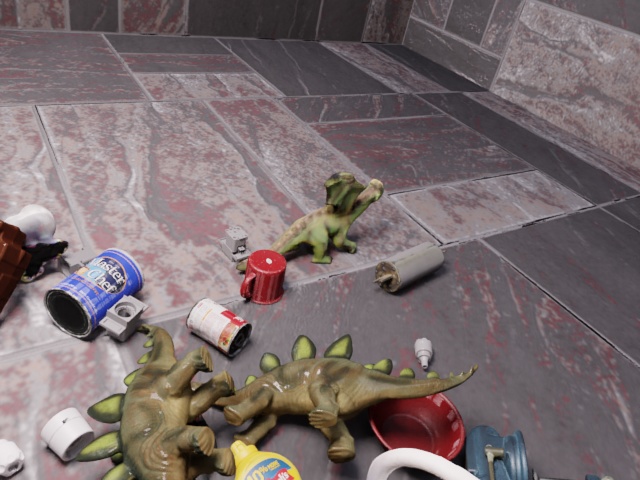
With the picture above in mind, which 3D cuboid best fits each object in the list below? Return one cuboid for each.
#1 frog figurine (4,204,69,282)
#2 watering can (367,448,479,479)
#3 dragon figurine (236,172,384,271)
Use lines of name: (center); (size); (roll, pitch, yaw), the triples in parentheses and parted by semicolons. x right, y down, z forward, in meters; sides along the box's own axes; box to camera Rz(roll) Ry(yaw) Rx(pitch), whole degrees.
frog figurine: (-0.576, -0.013, 1.005); (0.122, 0.136, 0.162); (15, 25, -47)
watering can: (0.181, 0.403, 0.586); (0.351, 0.221, 0.104); (34, 20, 28)
dragon figurine: (0.004, -0.059, 1.182); (0.414, 0.237, 0.124); (-19, 49, -41)
